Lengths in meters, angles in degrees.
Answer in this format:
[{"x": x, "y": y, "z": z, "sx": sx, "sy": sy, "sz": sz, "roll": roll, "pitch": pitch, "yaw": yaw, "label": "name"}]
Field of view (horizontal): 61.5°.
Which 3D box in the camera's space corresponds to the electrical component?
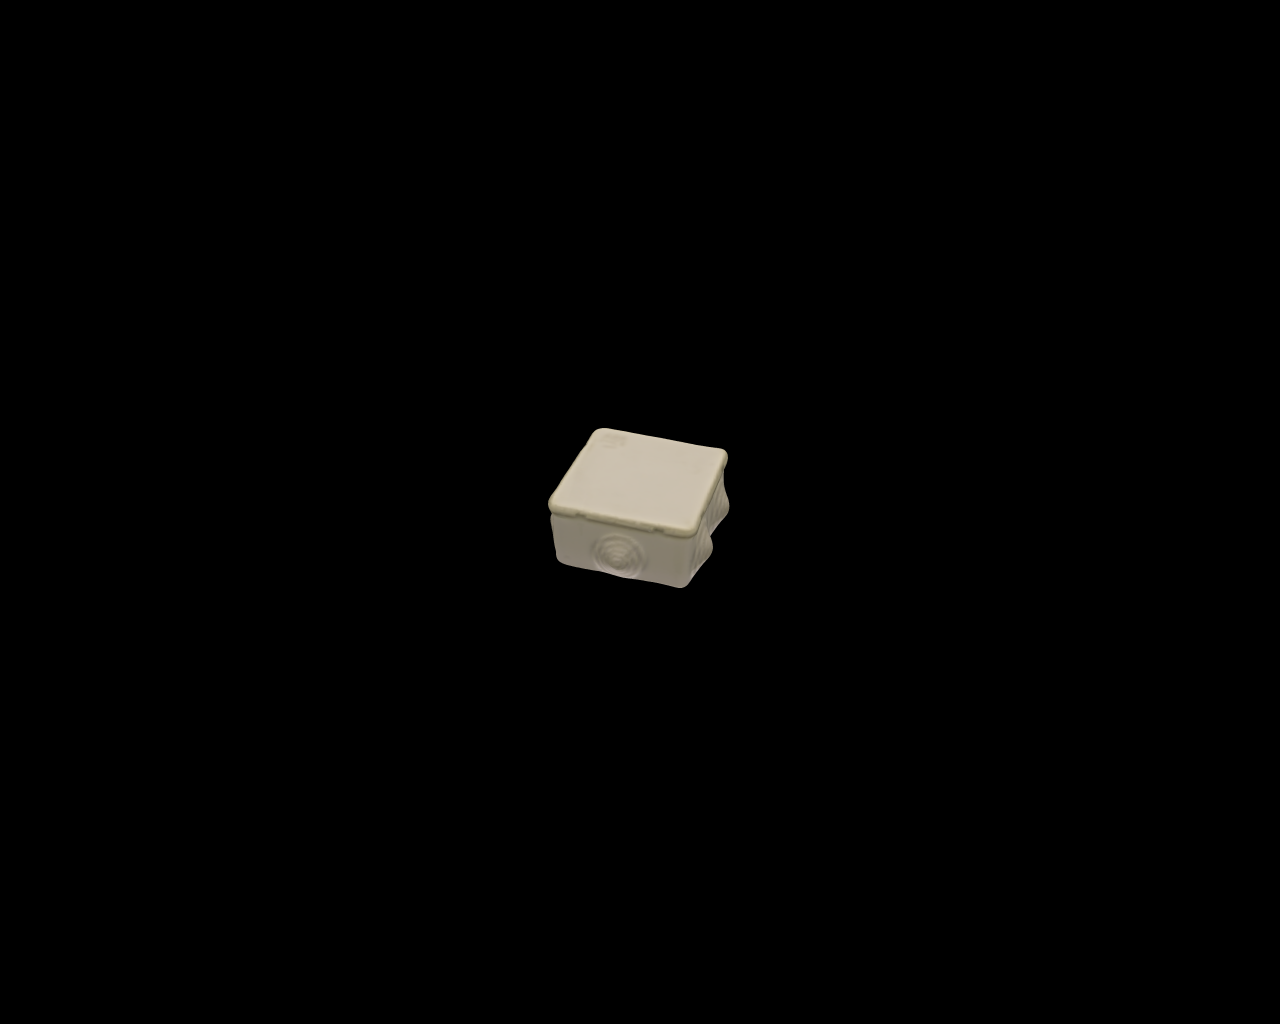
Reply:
[{"x": 0.001, "y": -0.003, "z": 0.650, "sx": 0.100, "sy": 0.048, "sz": 0.100, "roll": 11, "pitch": 39, "yaw": 14, "label": "electrical component"}]
